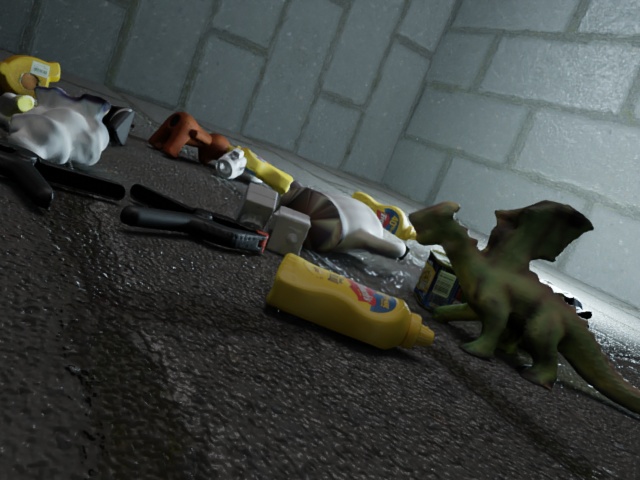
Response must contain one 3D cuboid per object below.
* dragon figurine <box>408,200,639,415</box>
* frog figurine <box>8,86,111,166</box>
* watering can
[{"bbox_3d":[0.309,0.063,0.729,0.411,0.242,0.122,21,4,7],"label":"dragon figurine"},{"bbox_3d":[-0.411,-0.156,0.803,0.136,0.120,0.163,27,43,-25],"label":"frog figurine"},{"bbox_3d":[0.003,-0.050,1.001,0.351,0.103,0.224,31,15,35],"label":"watering can"}]
